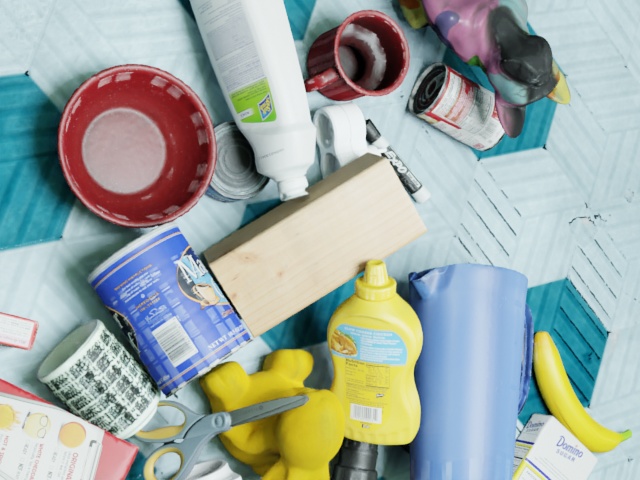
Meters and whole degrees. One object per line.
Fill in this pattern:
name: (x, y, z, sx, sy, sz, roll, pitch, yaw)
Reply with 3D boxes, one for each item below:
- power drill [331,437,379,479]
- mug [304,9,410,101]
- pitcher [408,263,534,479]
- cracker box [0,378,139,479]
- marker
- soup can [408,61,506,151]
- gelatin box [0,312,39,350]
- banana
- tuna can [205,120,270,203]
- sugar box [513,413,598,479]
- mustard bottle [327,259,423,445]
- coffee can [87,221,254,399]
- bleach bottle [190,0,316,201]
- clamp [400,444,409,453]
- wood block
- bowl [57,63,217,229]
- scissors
power drill: (0.035, 0.277, 1.091, 0.057, 0.187, 0.184, 7, 84, 2)
mug: (0.029, -0.190, 1.160, 0.117, 0.082, 0.093, -36, 104, -24)
pitcher: (0.166, 0.154, 1.169, 0.149, 0.145, 0.243, 3, 75, 4)
cracker box: (-0.297, 0.216, 0.955, 0.213, 0.072, 0.164, 29, 64, -9)
marker: (0.083, -0.091, 1.219, 0.020, 0.020, 0.121, -47, 108, -20)
soup can: (0.163, -0.153, 1.234, 0.102, 0.069, 0.068, 25, 77, -24)
gelatin box: (-0.312, 0.078, 0.987, 0.089, 0.073, 0.030, 16, 79, -25)
banana: (0.312, 0.202, 1.317, 0.197, 0.037, 0.069, 49, 51, -18)
tuna can: (-0.092, -0.083, 1.123, 0.086, 0.034, 0.086, 1, 88, -26)
sugar box: (0.251, 0.306, 1.276, 0.093, 0.048, 0.176, 44, 68, -17)
mustard bottle: (0.055, 0.111, 1.082, 0.058, 0.096, 0.192, -44, 138, -60)
coffee can: (-0.145, 0.067, 1.036, 0.102, 0.103, 0.140, -33, 87, -24)
bleach bottle: (-0.064, -0.162, 1.086, 0.067, 0.103, 0.251, -14, 89, -44)
clamp: (0.150, 0.225, 1.230, 0.171, 0.039, 0.120, -1, 77, -21)
wood block: (-0.007, 0.002, 1.096, 0.206, 0.091, 0.090, -32, 103, -4)
bowl: (-0.187, -0.091, 1.064, 0.161, 0.055, 0.162, 1, 88, -26)
scissors: (-0.102, 0.195, 1.030, 0.016, 0.202, 0.096, 24, 67, -59)
